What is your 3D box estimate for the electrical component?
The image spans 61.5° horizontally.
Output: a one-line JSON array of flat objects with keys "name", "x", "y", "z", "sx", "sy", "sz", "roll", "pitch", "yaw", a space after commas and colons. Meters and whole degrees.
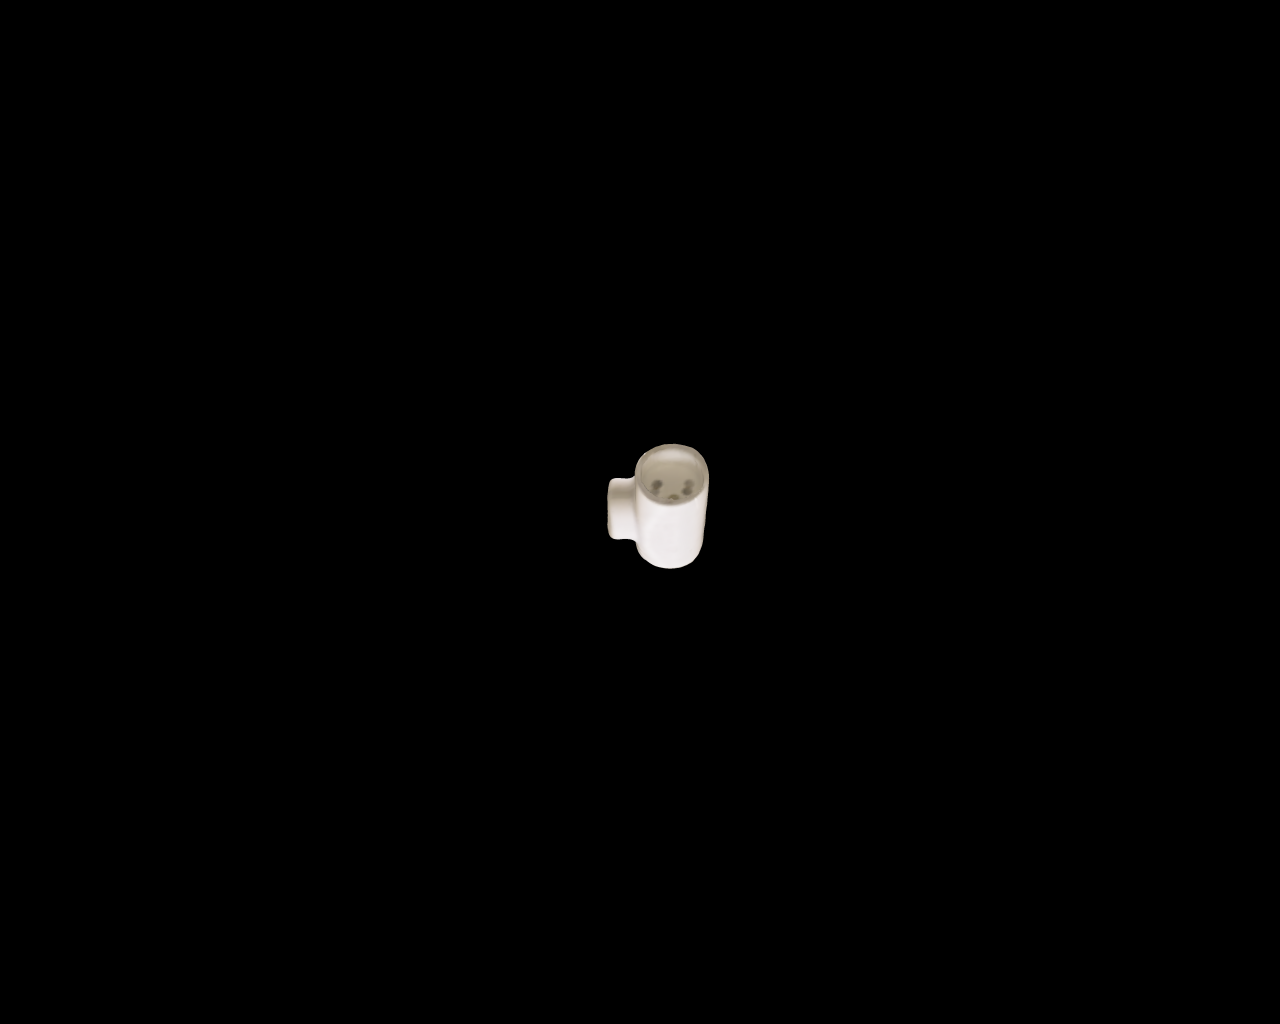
[{"name": "electrical component", "x": 0.001, "y": -0.003, "z": 0.650, "sx": 0.079, "sy": 0.044, "sz": 0.077, "roll": 0, "pitch": -32, "yaw": 0}]
